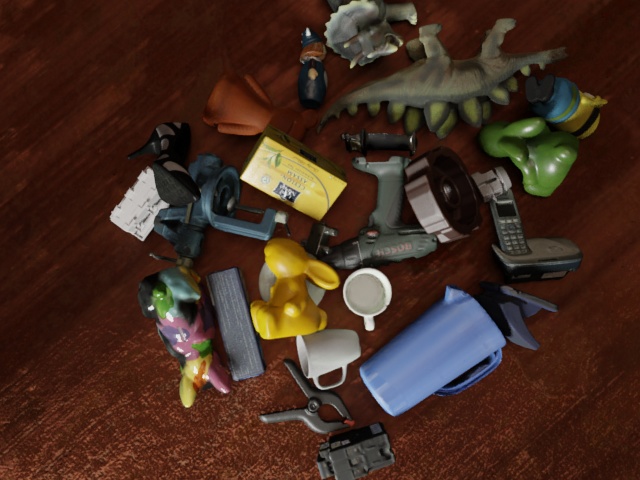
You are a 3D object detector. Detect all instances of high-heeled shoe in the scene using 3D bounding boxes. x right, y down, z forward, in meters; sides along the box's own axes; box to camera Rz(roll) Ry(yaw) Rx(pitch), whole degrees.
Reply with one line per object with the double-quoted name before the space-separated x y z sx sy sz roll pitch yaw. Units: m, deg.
"high-heeled shoe" -0.240 -0.142 0.963 0.145 0.086 0.249 -33 49 -30

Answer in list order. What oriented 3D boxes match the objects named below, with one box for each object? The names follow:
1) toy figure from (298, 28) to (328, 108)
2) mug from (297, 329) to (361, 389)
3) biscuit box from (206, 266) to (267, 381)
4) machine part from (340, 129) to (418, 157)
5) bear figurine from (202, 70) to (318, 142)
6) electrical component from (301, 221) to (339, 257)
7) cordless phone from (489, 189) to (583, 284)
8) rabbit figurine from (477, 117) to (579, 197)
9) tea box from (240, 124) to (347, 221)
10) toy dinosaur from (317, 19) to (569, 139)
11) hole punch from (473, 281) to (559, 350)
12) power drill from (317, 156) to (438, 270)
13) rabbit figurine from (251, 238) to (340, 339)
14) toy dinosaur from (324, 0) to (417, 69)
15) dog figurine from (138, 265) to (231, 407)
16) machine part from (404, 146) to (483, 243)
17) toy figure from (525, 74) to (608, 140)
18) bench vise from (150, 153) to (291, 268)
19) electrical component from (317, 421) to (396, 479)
"toy figure" -0.015 -0.333 1.036 0.058 0.064 0.154 9 79 -34
"mug" 0.021 0.209 0.976 0.107 0.081 0.109 -12 77 -14
"biscuit box" -0.153 0.154 0.995 0.063 0.059 0.202 -15 84 -2
"machine part" 0.112 -0.181 1.004 0.139 0.084 0.039 4 76 14
"bear figurine" -0.113 -0.235 1.015 0.196 0.132 0.120 23 96 -17
"electrical component" -0.002 -0.003 0.989 0.021 0.094 0.063 17 89 -34
"cordless phone" 0.389 -0.017 1.000 0.147 0.088 0.184 -6 66 1
"rabbit figurine" 0.367 -0.161 0.978 0.170 0.159 0.121 22 96 12
"tea box" -0.046 -0.120 0.971 0.169 0.068 0.098 26 118 -18
"toy dinosaur" 0.220 -0.295 1.010 0.472 0.105 0.198 -6 89 9
"hole punch" 0.339 0.130 0.958 0.116 0.142 0.092 24 90 -9
"power drill" 0.099 -0.051 0.999 0.232 0.086 0.207 -3 80 9
"rabbit figurine" -0.047 0.079 0.948 0.162 0.122 0.173 -7 86 -5
"toy dinosaur" 0.064 -0.501 1.028 0.192 0.131 0.405 -22 79 -2
"dog figurine" -0.231 0.173 0.942 0.108 0.191 0.219 -20 70 -7
"machine part" 0.222 -0.080 0.965 0.056 0.179 0.179 -26 83 41
"toy figure" 0.441 -0.242 0.981 0.180 0.082 0.089 9 118 -37
"bench vise" -0.177 -0.042 0.978 0.241 0.128 0.223 13 74 15
"electrical component" 0.060 0.373 0.945 0.134 0.115 0.058 -19 81 0
